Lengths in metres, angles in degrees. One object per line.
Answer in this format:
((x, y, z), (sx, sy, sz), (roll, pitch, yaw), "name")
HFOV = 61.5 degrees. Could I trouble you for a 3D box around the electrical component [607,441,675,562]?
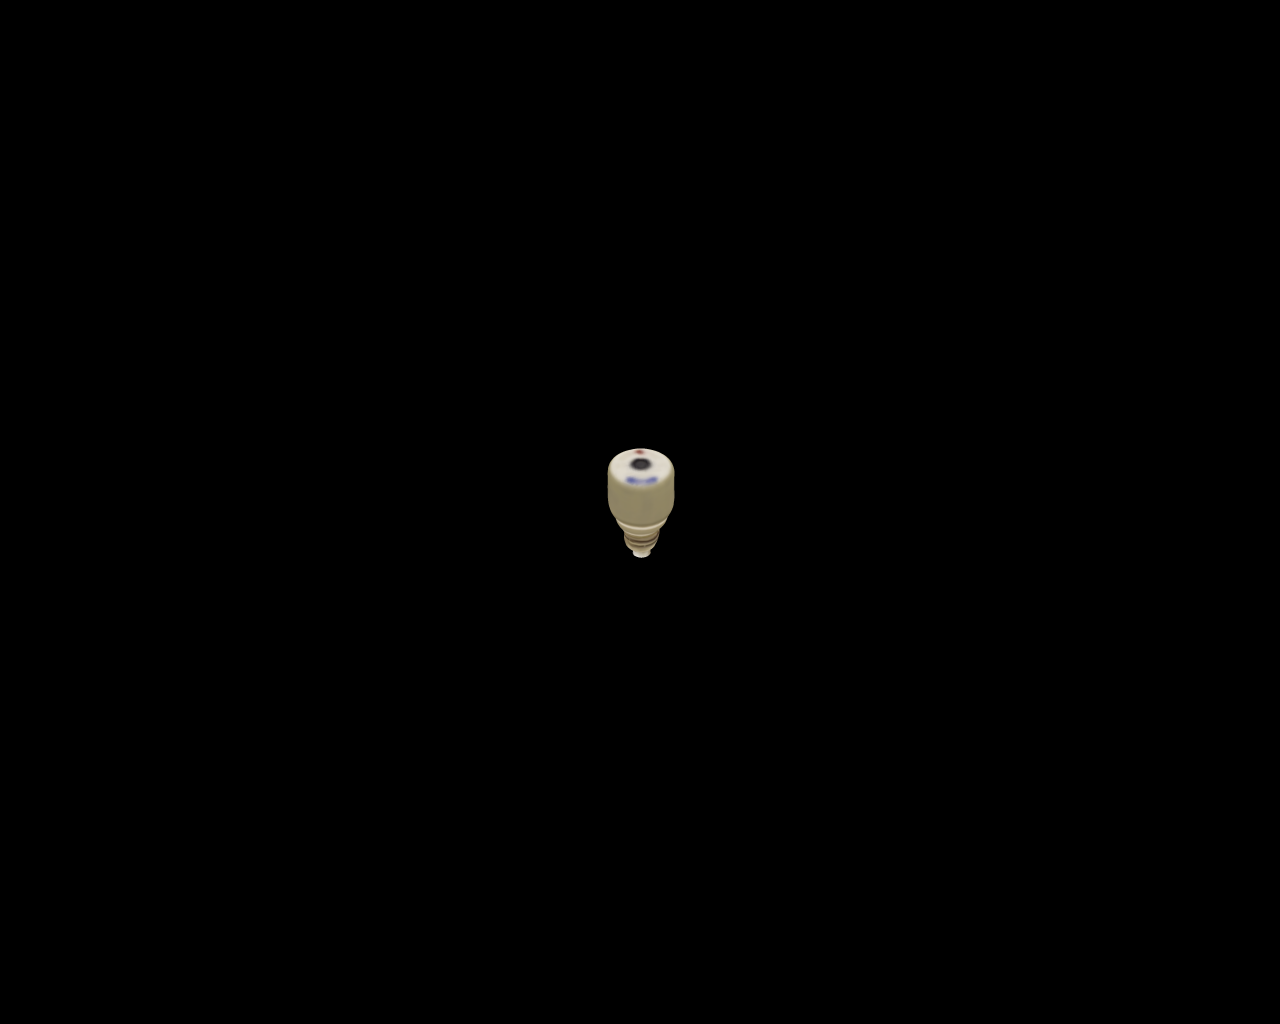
((0.001, -0.003, 0.650), (0.040, 0.078, 0.040), (0, 40, 0), "electrical component")
